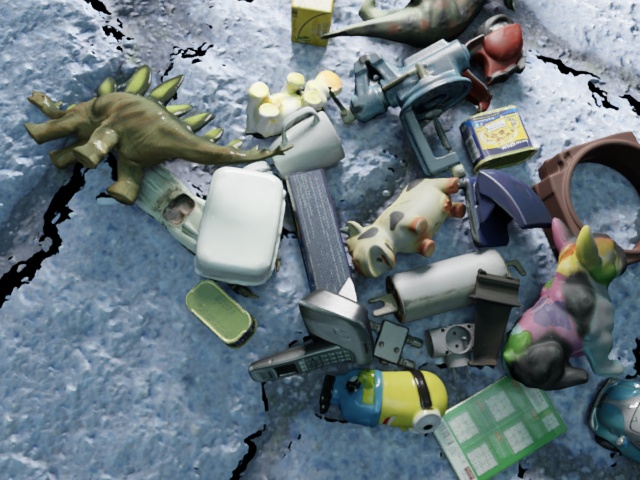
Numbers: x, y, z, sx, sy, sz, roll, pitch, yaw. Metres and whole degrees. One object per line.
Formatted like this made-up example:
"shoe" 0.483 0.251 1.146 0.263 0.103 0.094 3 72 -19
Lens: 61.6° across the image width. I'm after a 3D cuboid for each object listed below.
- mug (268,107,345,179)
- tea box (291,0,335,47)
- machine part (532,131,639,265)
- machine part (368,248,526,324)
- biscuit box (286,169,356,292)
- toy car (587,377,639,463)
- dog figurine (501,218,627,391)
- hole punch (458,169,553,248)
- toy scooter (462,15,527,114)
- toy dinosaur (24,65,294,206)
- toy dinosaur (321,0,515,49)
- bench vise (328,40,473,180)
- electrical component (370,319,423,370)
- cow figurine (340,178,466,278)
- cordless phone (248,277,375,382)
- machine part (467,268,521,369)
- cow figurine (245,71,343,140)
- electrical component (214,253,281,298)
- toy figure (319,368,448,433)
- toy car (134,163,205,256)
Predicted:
"mug" -0.028 -0.147 0.833 0.107 0.109 0.081 -30 54 0
"tea box" -0.006 -0.428 0.905 0.068 0.098 0.169 7 77 -1
"machine part" 0.457 -0.058 0.848 0.201 0.087 0.201 -17 78 -6
"machine part" 0.190 0.068 0.806 0.243 0.079 0.079 -16 78 -6
"biscuit box" -0.002 -0.002 0.820 0.063 0.059 0.202 -12 77 -7
"toy car" 0.477 0.272 0.760 0.162 0.103 0.109 35 78 7
"dog figurine" 0.341 0.083 0.758 0.192 0.108 0.219 -10 100 -5
"hole punch" 0.281 -0.053 0.807 0.142 0.092 0.115 -4 79 -44
"toy scooter" 0.275 -0.286 0.899 0.184 0.075 0.135 -28 79 -6
"toy dinosaur" -0.262 -0.159 0.781 0.472 0.105 0.198 25 66 24
"toy dinosaur" 0.205 -0.403 0.908 0.405 0.131 0.192 -45 82 -6
"bench vise" 0.149 -0.194 0.841 0.224 0.129 0.240 -23 80 4
"electrical component" 0.105 0.156 0.807 0.094 0.021 0.063 22 77 2
"cow figurine" 0.118 -0.020 0.810 0.195 0.127 0.085 -46 125 -26
"cordless phone" -0.021 0.138 0.745 0.184 0.146 0.089 -18 53 -1
"machine part" 0.242 0.115 0.762 0.084 0.039 0.138 14 88 -18
"cow figurine" -0.041 -0.212 0.862 0.167 0.098 0.068 -24 73 -27
"electrical component" -0.108 0.039 0.815 0.078 0.045 0.102 26 71 32
"toy figure" 0.091 0.221 0.761 0.180 0.082 0.089 10 78 2
"toy car" -0.222 -0.051 0.821 0.202 0.056 0.073 40 77 6
